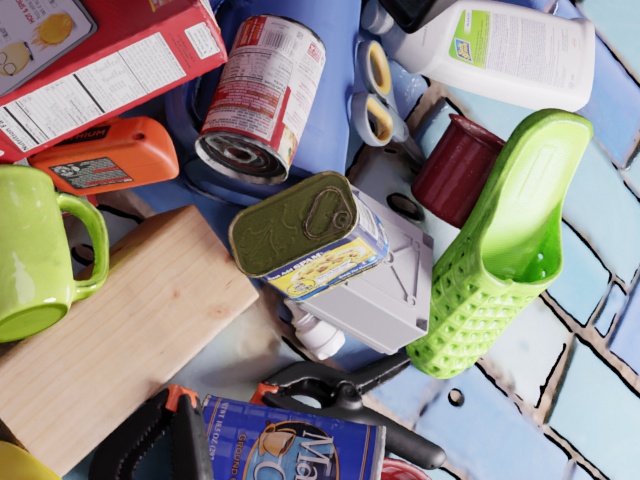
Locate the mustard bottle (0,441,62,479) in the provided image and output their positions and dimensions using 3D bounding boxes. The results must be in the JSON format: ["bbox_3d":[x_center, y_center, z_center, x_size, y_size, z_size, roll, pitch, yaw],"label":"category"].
[{"bbox_3d":[-0.200,0.175,0.685,0.058,0.192,0.096,-25,98,-32],"label":"mustard bottle"}]

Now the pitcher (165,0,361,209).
[{"bbox_3d":[-0.037,-0.153,0.868,0.145,0.149,0.243,9,74,-1],"label":"pitcher"}]

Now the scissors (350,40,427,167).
[{"bbox_3d":[0.065,-0.115,0.929,0.201,0.016,0.096,0,86,-69],"label":"scissors"}]

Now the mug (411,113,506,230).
[{"bbox_3d":[0.139,-0.060,0.990,0.093,0.117,0.081,32,106,3],"label":"mug"}]

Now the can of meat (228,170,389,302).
[{"bbox_3d":[-0.005,0.001,0.816,0.083,0.102,0.057,40,28,-60],"label":"can of meat"}]

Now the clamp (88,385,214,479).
[{"bbox_3d":[-0.141,0.202,0.750,0.036,0.165,0.210,42,59,-68],"label":"clamp"}]

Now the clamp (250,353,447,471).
[{"bbox_3d":[0.022,0.133,0.912,0.171,0.039,0.120,16,32,-19],"label":"clamp"}]

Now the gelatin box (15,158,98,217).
[{"bbox_3d":[-0.220,-0.047,0.797,0.089,0.030,0.073,-20,96,-34],"label":"gelatin box"}]

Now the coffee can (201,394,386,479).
[{"bbox_3d":[-0.027,0.180,0.813,0.140,0.103,0.103,10,77,3],"label":"coffee can"}]

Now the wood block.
[{"bbox_3d":[-0.158,0.072,0.785,0.205,0.091,0.090,-43,107,-29],"label":"wood block"}]

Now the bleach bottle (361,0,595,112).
[{"bbox_3d":[0.153,-0.194,1.034,0.250,0.068,0.102,11,78,-29],"label":"bleach bottle"}]

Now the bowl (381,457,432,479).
[{"bbox_3d":[0.037,0.265,0.908,0.161,0.055,0.162,4,82,-32],"label":"bowl"}]

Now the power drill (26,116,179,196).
[{"bbox_3d":[-0.130,-0.130,0.763,0.057,0.185,0.187,45,42,-52],"label":"power drill"}]

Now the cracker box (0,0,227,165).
[{"bbox_3d":[-0.185,-0.147,0.707,0.214,0.072,0.164,-25,60,4],"label":"cracker box"}]

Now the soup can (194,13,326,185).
[{"bbox_3d":[-0.041,-0.099,0.751,0.068,0.069,0.102,29,66,-27],"label":"soup can"}]
